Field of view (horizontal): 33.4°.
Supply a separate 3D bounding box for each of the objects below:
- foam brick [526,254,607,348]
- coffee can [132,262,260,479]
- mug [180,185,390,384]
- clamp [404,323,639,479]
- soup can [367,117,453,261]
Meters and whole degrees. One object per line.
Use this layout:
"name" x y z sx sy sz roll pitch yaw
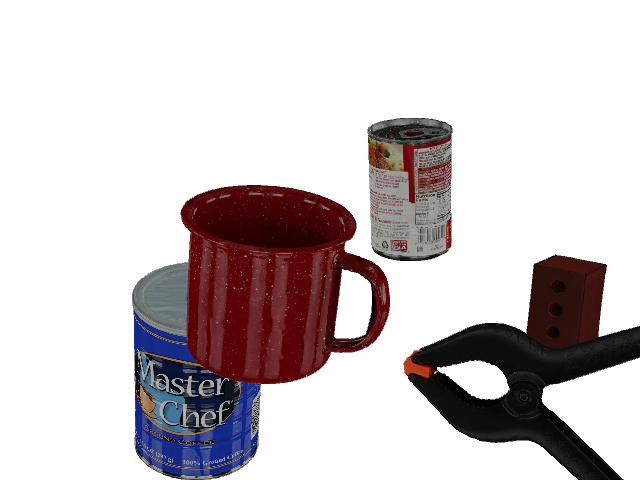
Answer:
"foam brick" 0.225 0.058 0.978 0.053 0.078 0.051 12 17 34
"coffee can" -0.097 0.102 0.845 0.103 0.140 0.103 3 27 -2
"mug" -0.019 0.026 0.573 0.117 0.081 0.093 12 24 15
"clamp" 0.140 0.109 0.698 0.172 0.120 0.039 3 -1 20
"soup can" 0.074 -0.042 0.867 0.068 0.102 0.068 -2 21 1
